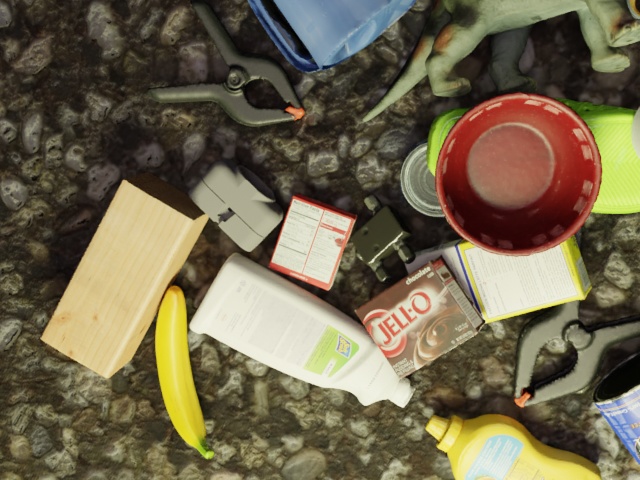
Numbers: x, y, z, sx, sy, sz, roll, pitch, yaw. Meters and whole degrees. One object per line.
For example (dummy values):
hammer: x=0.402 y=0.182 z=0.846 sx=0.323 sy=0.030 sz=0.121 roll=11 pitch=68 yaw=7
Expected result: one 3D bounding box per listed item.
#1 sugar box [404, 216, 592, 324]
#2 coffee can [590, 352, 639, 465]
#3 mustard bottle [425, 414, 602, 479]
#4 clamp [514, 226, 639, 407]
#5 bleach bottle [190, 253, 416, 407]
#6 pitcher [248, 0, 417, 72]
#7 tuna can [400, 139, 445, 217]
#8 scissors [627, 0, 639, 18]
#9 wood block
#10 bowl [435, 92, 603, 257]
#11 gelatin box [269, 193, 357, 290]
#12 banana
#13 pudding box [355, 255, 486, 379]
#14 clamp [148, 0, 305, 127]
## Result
sugar box: x=0.187 y=0.036 z=1.131 sx=0.176 sy=0.048 sz=0.093 roll=-17 pitch=96 yaw=29
coffee can: x=0.366 y=0.194 z=1.118 sx=0.103 sy=0.102 sz=0.140 roll=-36 pitch=92 yaw=12
mustard bottle: x=0.204 y=0.247 z=1.174 sx=0.191 sy=0.058 sz=0.096 roll=29 pitch=107 yaw=3
clamp: x=0.273 y=0.089 z=1.150 sx=0.164 sy=0.036 sz=0.210 roll=45 pitch=103 yaw=2
bleach bottle: x=-0.013 y=0.117 z=1.187 sx=0.251 sy=0.068 sz=0.103 roll=31 pitch=102 yaw=1
pitcher: x=-0.022 y=-0.299 z=1.097 sx=0.149 sy=0.145 sz=0.243 roll=-38 pitch=88 yaw=0
tuna can: x=0.129 y=-0.068 z=1.149 sx=0.086 sy=0.033 sz=0.086 roll=2 pitch=100 yaw=9
scissors: x=0.397 y=-0.223 z=1.091 sx=0.202 sy=0.016 sz=0.096 roll=45 pitch=102 yaw=0
wood block: x=-0.214 y=0.037 z=1.191 sx=0.090 sy=0.090 sz=0.206 roll=30 pitch=102 yaw=3
bowl: x=0.192 y=-0.068 z=1.054 sx=0.162 sy=0.055 sz=0.162 roll=0 pitch=104 yaw=1
gelatin box: x=-0.008 y=0.001 z=1.184 sx=0.073 sy=0.030 sz=0.089 roll=20 pitch=100 yaw=6
banana: x=-0.157 y=0.150 z=1.217 sx=0.070 sy=0.037 sz=0.198 roll=-11 pitch=93 yaw=45
pudding box: x=0.106 y=0.082 z=1.132 sx=0.114 sy=0.039 sz=0.090 roll=-36 pitch=86 yaw=29
clamp: x=-0.101 y=-0.169 z=1.167 sx=0.171 sy=0.039 sz=0.120 roll=37 pitch=104 yaw=2
